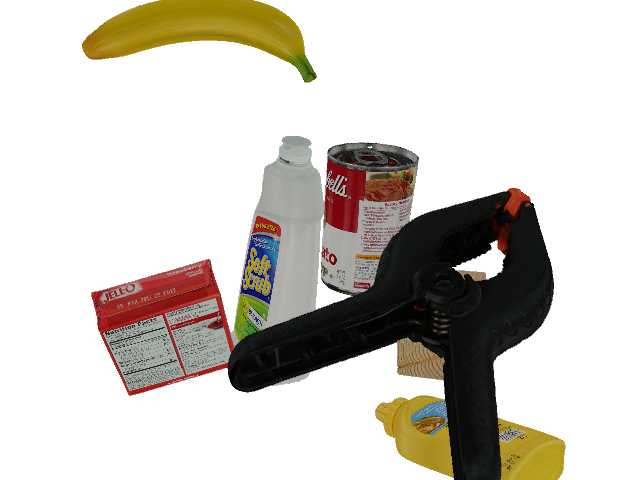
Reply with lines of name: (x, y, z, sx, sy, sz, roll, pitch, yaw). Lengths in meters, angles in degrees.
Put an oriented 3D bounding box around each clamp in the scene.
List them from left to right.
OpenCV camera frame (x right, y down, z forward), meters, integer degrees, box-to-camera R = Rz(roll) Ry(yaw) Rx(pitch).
clamp: (0.058, 0.038, 0.461, 0.120, 0.039, 0.171, 36, 55, 23)

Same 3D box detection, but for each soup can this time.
soup can: (0.036, -0.016, 0.805, 0.068, 0.102, 0.068, 3, 20, -1)

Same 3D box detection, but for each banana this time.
banana: (-0.099, -0.177, 0.903, 0.198, 0.069, 0.037, 5, -34, 0)

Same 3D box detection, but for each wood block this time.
wood block: (0.180, 0.118, 1.557, 0.091, 0.090, 0.205, 5, 20, 17)

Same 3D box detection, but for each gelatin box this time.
gelatin box: (-0.093, 0.054, 0.651, 0.073, 0.030, 0.089, -16, -35, -7)

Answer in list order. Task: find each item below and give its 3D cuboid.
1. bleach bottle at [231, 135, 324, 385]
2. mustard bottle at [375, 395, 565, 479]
bleach bottle: (-0.040, 0.015, 1.059, 0.068, 0.251, 0.103, -7, 30, -26)
mustard bottle: (0.130, 0.192, 1.028, 0.192, 0.058, 0.096, 15, 22, 42)
